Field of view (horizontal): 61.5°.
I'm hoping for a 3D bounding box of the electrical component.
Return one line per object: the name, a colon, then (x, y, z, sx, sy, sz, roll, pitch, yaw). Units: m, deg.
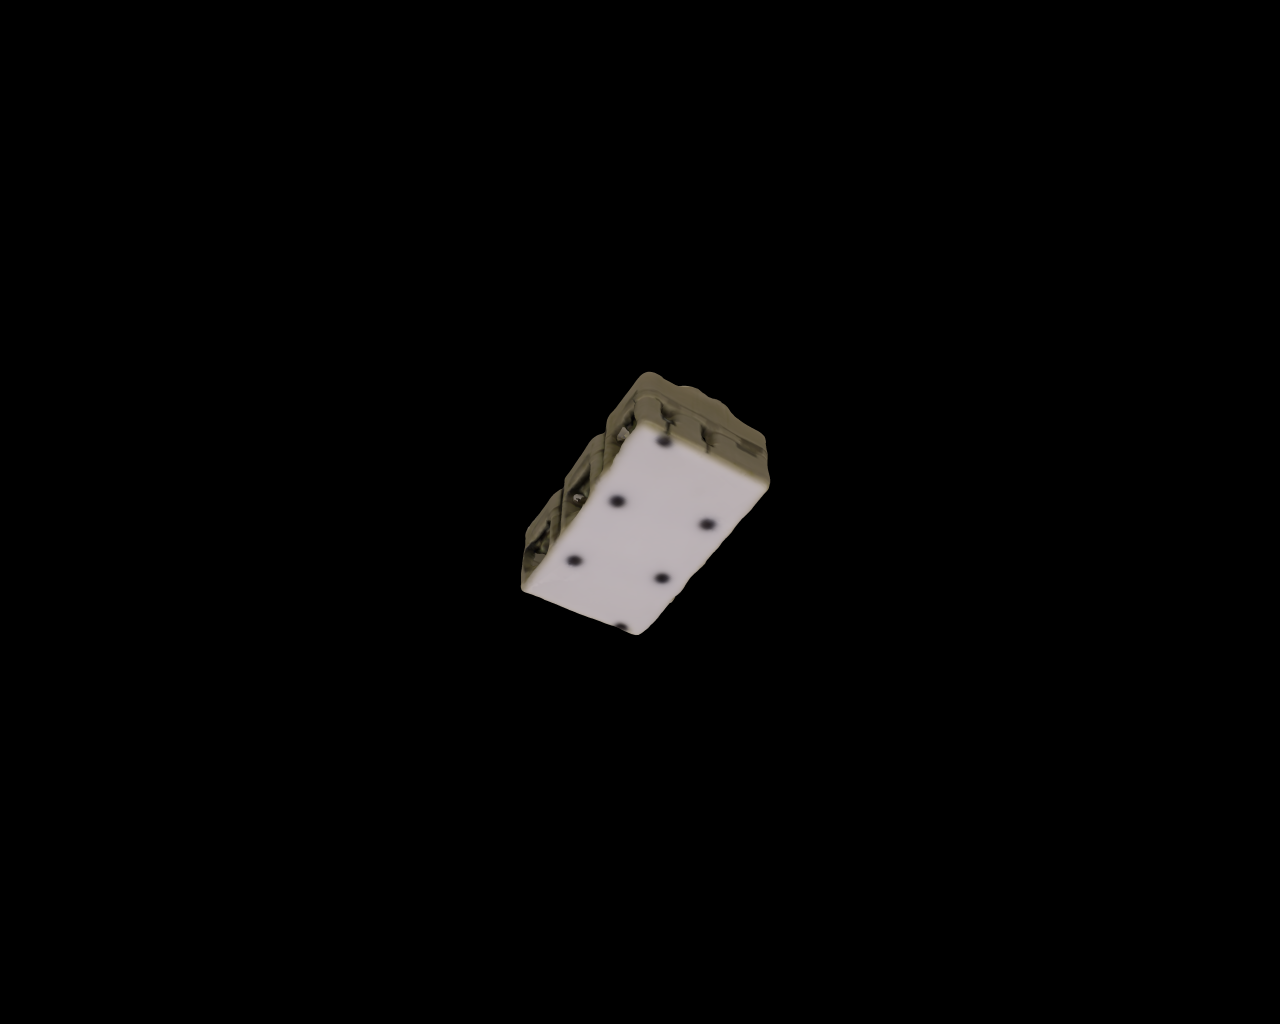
electrical component: (0.001, -0.003, 0.650, 0.089, 0.062, 0.150, 25, -54, -20)
